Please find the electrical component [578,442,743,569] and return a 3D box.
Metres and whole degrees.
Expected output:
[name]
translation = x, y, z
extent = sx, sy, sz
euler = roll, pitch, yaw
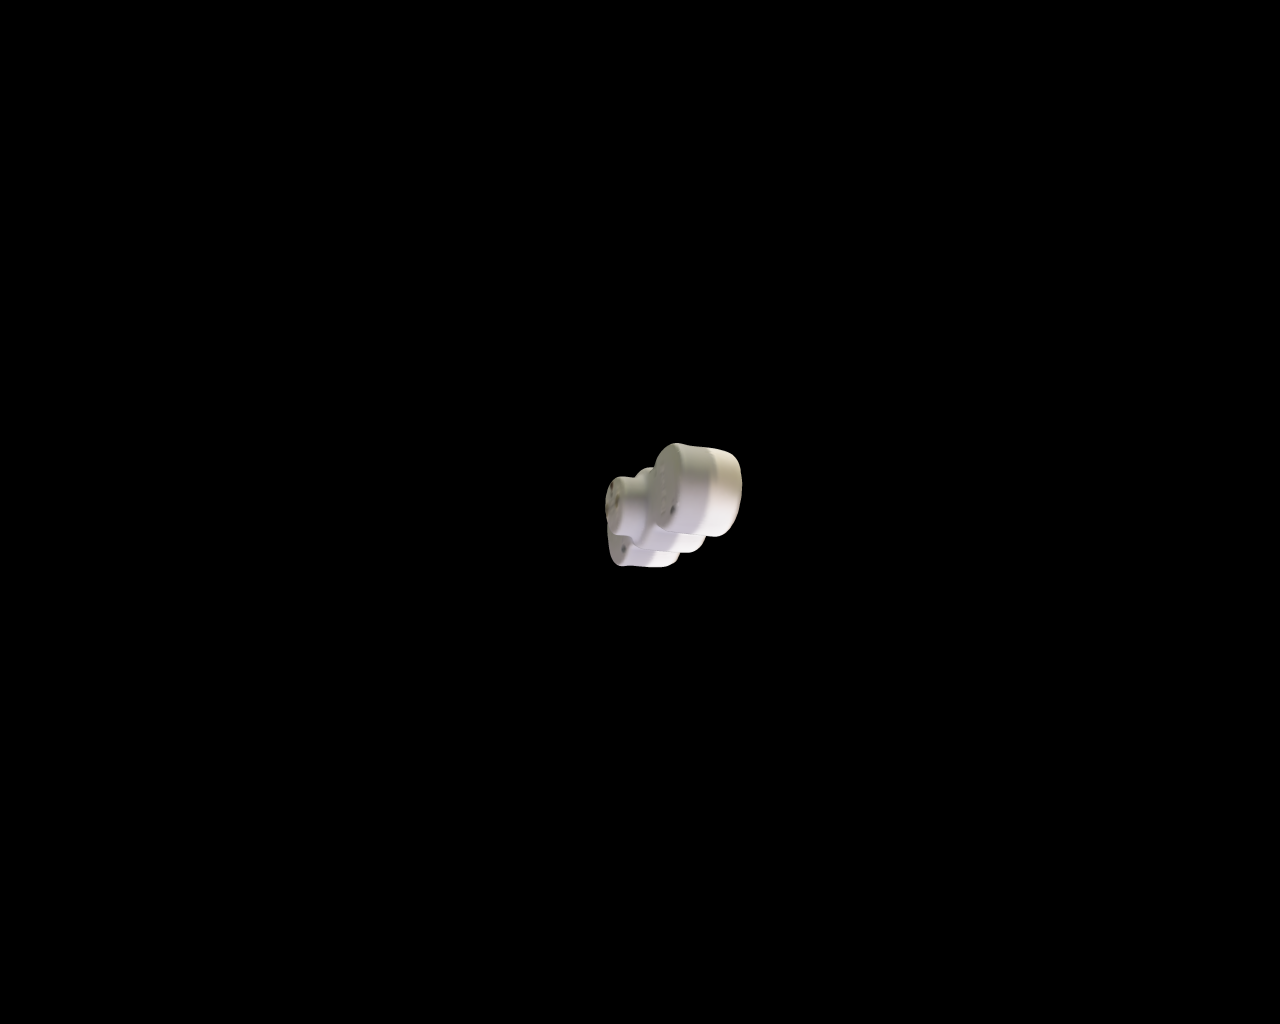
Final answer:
[electrical component]
translation = 0.001, -0.003, 0.650
extent = 0.074, 0.052, 0.138
euler = 6, -17, -19
